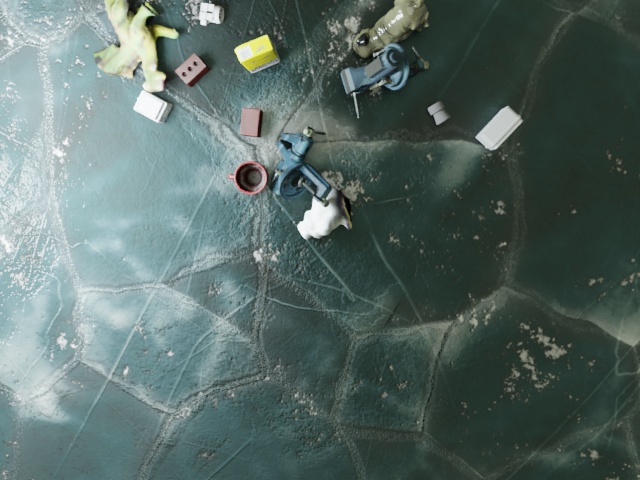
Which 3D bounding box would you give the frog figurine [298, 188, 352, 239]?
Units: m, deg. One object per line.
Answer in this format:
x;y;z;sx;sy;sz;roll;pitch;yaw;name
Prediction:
0.004;-0.074;1.461;0.159;0.121;0.140;-15;64;13;frog figurine

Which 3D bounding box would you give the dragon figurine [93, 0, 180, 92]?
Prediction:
-0.556;-0.575;1.440;0.412;0.123;0.240;44;105;6;dragon figurine
